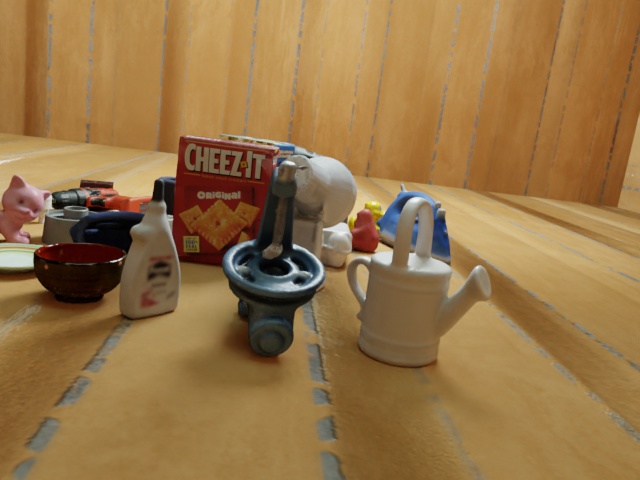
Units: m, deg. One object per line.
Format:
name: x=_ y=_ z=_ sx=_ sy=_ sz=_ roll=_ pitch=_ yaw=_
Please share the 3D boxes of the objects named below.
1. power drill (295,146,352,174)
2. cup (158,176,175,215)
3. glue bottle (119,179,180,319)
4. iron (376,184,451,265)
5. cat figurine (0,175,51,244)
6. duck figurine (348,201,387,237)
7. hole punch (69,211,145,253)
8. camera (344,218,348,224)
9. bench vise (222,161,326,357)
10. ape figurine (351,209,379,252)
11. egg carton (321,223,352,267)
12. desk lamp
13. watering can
power drill: x=-0.049 y=-0.103 z=1.261 sx=0.229 sy=0.208 sz=0.075 roll=7 pitch=12 yaw=-3
cup: x=-0.318 y=-0.093 z=1.324 sx=0.117 sy=0.095 sz=0.092 roll=11 pitch=12 yaw=15
glue bottle: x=-0.208 y=0.009 z=0.717 sx=0.037 sy=0.173 sz=0.078 roll=15 pitch=14 yaw=32
iron: x=0.234 y=-0.043 z=1.317 sx=0.119 sy=0.141 sz=0.257 roll=2 pitch=13 yaw=-24
cat figurine: x=-0.519 y=-0.053 z=0.954 sx=0.128 sy=0.118 sz=0.067 roll=2 pitch=13 yaw=-25
duck figurine: x=0.124 y=-0.056 z=1.444 sx=0.105 sy=0.086 sz=0.077 roll=4 pitch=12 yaw=-15
hole punch: x=-0.343 y=-0.010 z=0.925 sx=0.109 sy=0.091 sz=0.100 roll=-3 pitch=16 yaw=-40
camera: x=0.013 y=-0.072 z=1.418 sx=0.142 sy=0.101 sz=0.137 roll=13 pitch=13 yaw=24
bench vise: x=-0.068 y=0.007 z=0.702 sx=0.122 sy=0.220 sz=0.206 roll=1 pitch=13 yaw=-27
ape figurine: x=0.095 y=-0.023 z=1.256 sx=0.075 sy=0.092 sz=0.078 roll=18 pitch=16 yaw=41
egg carton: x=0.010 y=0.004 z=1.130 sx=0.107 sy=0.069 sz=0.150 roll=7 pitch=12 yaw=-3
desk lamp: x=-0.024 y=-0.030 z=0.920 sx=0.117 sy=0.213 sz=0.204 roll=11 pitch=12 yaw=16
watering can: x=0.116 y=0.046 z=0.693 sx=0.172 sy=0.194 sz=0.101 roll=9 pitch=12 yaw=8
